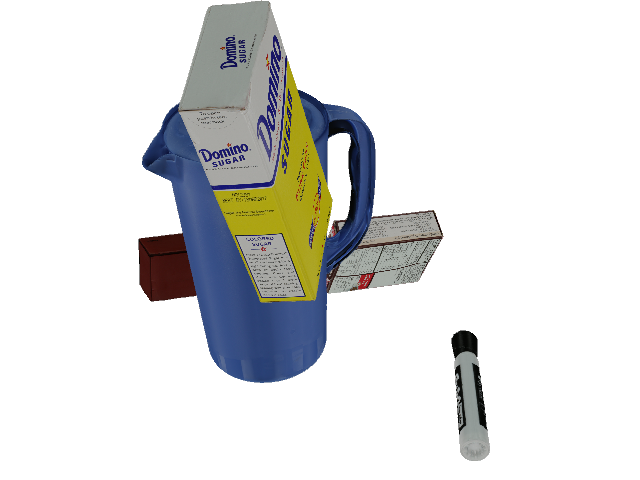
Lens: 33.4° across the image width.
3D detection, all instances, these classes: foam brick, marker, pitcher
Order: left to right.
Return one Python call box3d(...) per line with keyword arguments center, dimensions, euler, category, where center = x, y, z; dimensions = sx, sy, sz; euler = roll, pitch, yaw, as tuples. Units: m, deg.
box3d(center=(-0.142, 0.025, 1.089), dimensions=(0.078, 0.051, 0.053), euler=(-7, 21, -21), category="foam brick")
box3d(center=(-0.043, -0.003, 0.903), dimensions=(0.149, 0.243, 0.144), euler=(13, 39, 22), category="pitcher")
box3d(center=(0.101, 0.101, 0.724), dimensions=(0.020, 0.020, 0.121), euler=(0, 32, 4), category="marker")

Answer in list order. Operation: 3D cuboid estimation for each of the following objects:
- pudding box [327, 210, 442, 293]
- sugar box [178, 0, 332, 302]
box3d(center=(0.059, 0.012, 1.098), dimensions=(0.113, 0.039, 0.090), euler=(-8, -31, -19), category="pudding box")
box3d(center=(-0.034, -0.050, 0.663), dimensions=(0.048, 0.093, 0.176), euler=(-1, -39, 12), category="sugar box")
